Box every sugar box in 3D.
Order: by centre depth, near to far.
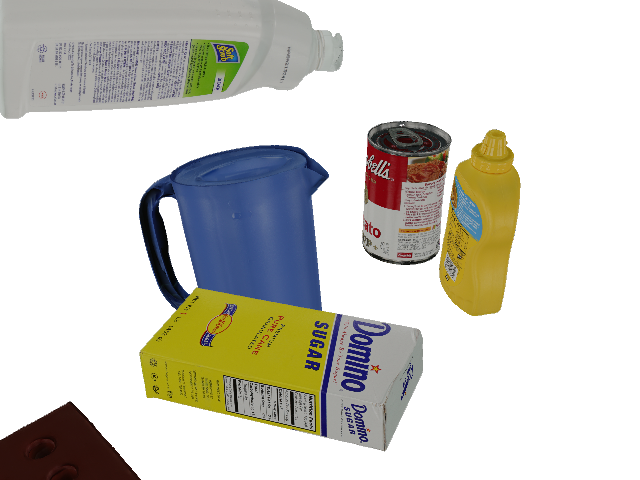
[{"bbox_3d":[-0.025,0.084,0.736,0.176,0.048,0.093,7,31,19],"label":"sugar box"}]

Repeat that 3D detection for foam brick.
[{"bbox_3d":[-0.115,0.125,0.496,0.052,0.051,0.078,-29,43,-28],"label":"foam brick"}]

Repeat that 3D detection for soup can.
[{"bbox_3d":[0.070,-0.040,0.885,0.068,0.102,0.068,2,28,-1],"label":"soup can"}]

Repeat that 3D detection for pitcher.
[{"bbox_3d":[-0.072,0.036,1.045,0.144,0.243,0.149,-21,22,-33],"label":"pitcher"}]

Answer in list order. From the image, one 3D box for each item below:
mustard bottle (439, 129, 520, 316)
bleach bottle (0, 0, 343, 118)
[{"bbox_3d":[0.162,-0.024,1.072,0.058,0.192,0.096,-6,37,-13],"label":"mustard bottle"},{"bbox_3d":[-0.109,-0.138,0.792,0.250,0.068,0.103,-1,-34,-16],"label":"bleach bottle"}]
